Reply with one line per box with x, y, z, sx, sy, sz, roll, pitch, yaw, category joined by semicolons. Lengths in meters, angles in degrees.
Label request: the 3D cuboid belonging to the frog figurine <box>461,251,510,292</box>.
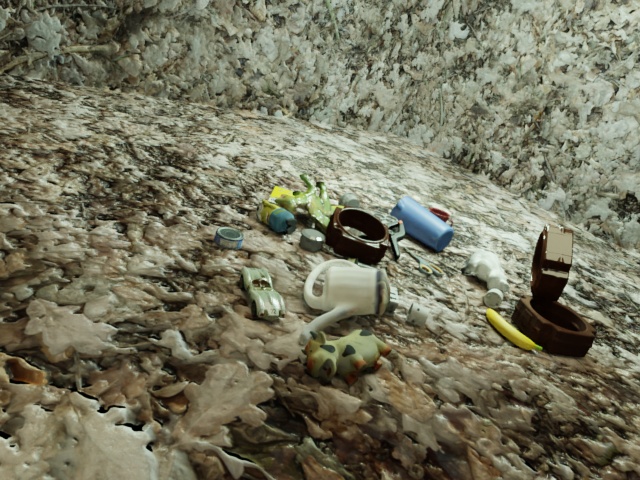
0.590;0.108;1.782;0.136;0.122;0.161;28;3;-29;frog figurine

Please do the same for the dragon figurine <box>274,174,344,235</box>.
0.006;-0.094;1.866;0.407;0.120;0.249;24;36;-33;dragon figurine

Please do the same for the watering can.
0.065;0.151;1.299;0.224;0.102;0.355;2;29;7;watering can
